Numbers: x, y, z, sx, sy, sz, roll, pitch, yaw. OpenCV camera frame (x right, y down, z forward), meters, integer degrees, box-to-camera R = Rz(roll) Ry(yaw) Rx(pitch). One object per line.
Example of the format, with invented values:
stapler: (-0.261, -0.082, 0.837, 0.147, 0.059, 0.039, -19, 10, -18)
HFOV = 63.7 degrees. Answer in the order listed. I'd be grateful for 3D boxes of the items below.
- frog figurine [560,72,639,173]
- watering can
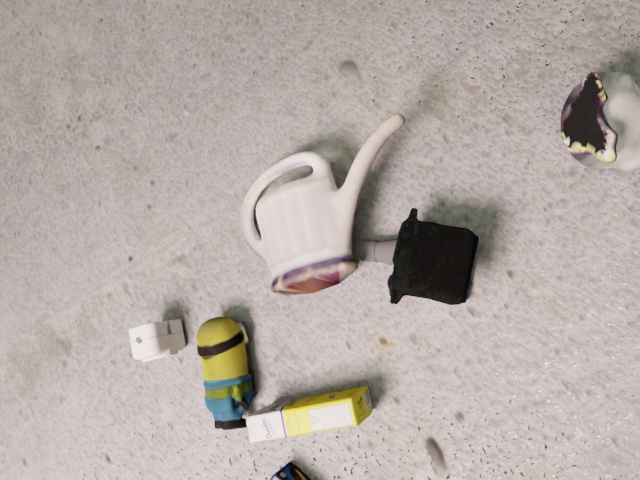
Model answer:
frog figurine: (0.415, -0.162, 0.693, 0.160, 0.120, 0.139, -8, 70, -16)
watering can: (0.002, -0.040, 0.797, 0.344, 0.104, 0.227, -22, 75, 35)
